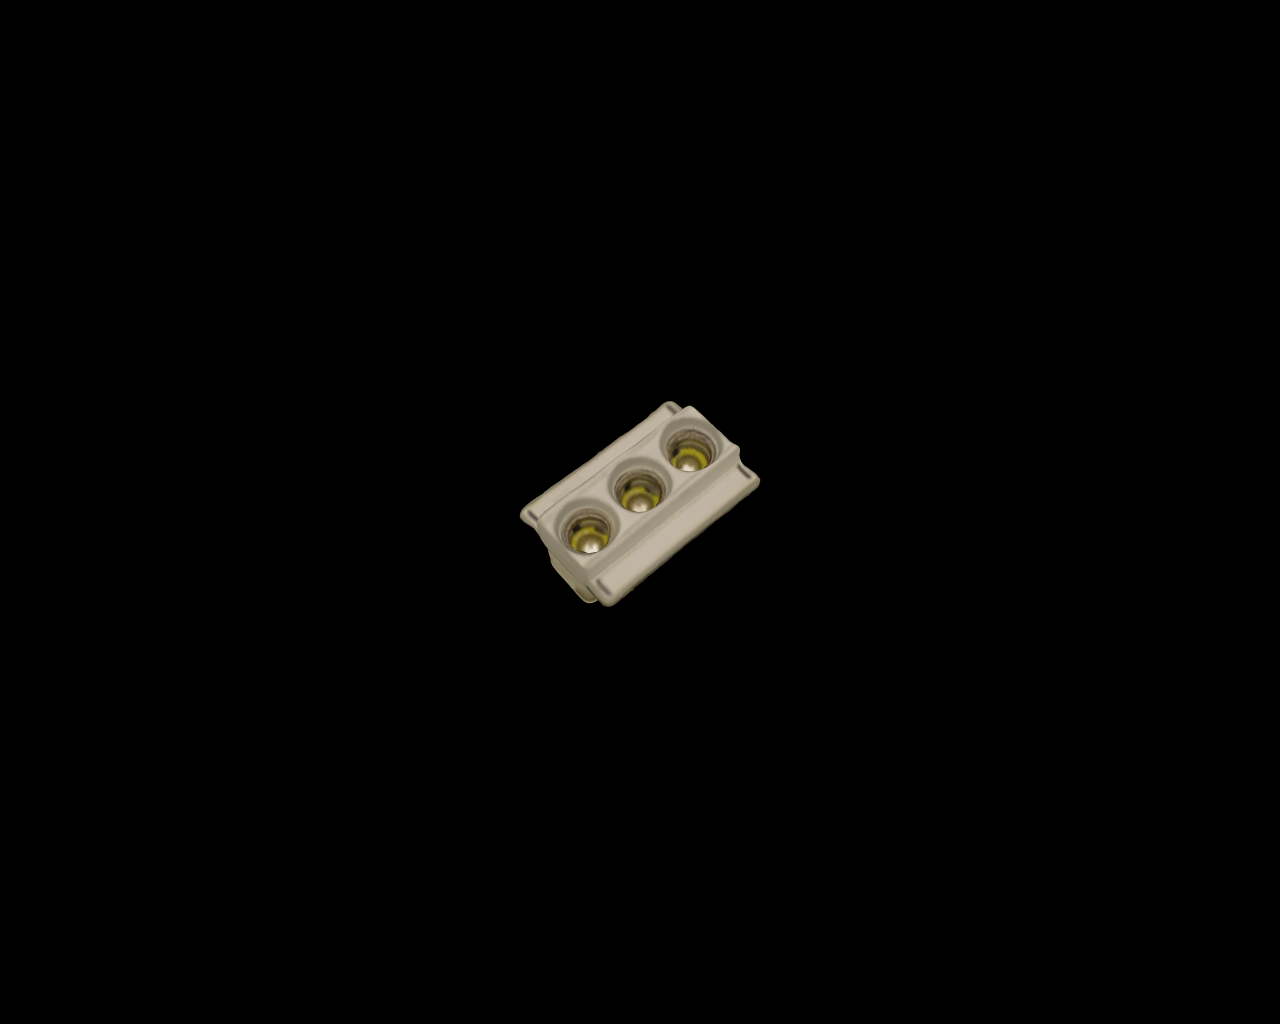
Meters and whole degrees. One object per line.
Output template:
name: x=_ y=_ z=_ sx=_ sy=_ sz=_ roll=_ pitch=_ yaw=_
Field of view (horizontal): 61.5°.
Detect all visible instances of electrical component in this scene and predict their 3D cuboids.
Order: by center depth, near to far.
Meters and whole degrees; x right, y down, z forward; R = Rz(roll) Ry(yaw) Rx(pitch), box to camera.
electrical component: x=0.001 y=-0.003 z=0.650 sx=0.121 sy=0.079 sz=0.063 roll=-38 pitch=-21 yaw=-18
